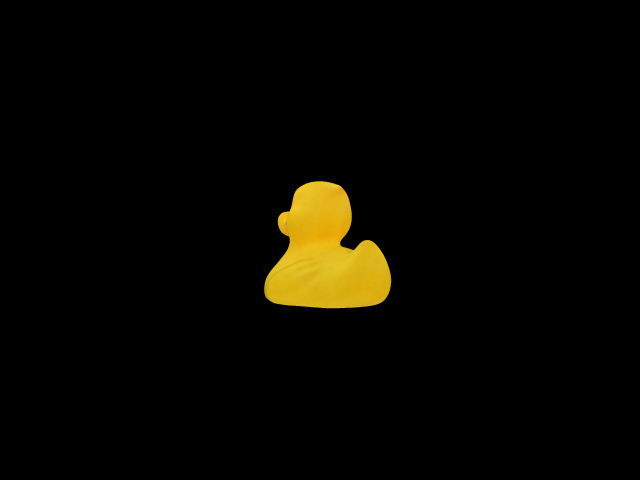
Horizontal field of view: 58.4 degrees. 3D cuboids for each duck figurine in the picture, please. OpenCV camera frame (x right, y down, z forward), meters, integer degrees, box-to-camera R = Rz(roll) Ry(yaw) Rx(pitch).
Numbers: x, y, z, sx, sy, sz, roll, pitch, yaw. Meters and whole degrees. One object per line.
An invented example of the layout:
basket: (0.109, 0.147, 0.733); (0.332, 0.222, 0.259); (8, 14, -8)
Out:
duck figurine: (0.004, 0.001, 0.400); (0.078, 0.086, 0.104); (0, 0, -39)
